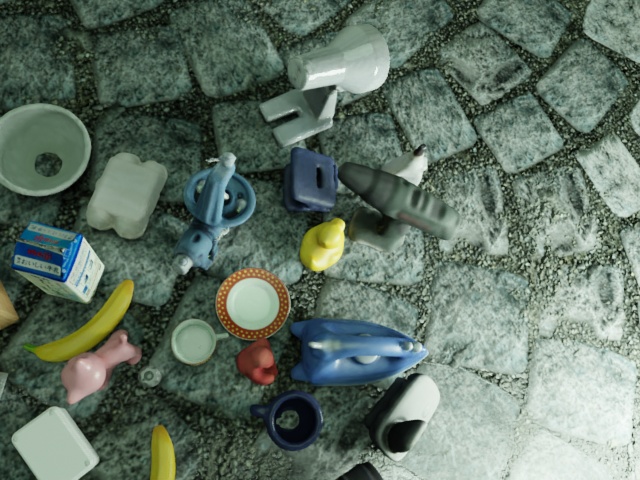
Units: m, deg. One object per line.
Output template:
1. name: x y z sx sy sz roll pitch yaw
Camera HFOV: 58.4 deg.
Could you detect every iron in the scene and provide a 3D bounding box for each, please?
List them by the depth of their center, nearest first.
1. iron: 0.083 0.184 0.969 0.258 0.141 0.118 1 74 -11

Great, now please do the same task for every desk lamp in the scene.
1. desk lamp: 0.006 -0.285 1.050 0.203 0.213 0.118 -28 81 -17

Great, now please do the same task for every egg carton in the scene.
1. egg carton: -0.336 -0.078 0.999 0.107 0.069 0.150 18 72 -5

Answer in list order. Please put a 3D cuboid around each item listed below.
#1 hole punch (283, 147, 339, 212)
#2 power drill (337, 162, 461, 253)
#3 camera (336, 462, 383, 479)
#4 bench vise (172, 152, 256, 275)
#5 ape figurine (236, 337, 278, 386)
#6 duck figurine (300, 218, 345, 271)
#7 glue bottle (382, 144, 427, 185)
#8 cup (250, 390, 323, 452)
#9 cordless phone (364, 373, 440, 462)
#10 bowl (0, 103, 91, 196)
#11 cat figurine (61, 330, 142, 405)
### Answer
1. hole punch: -0.014 -0.112 1.061 0.101 0.091 0.108 2 74 -11
2. power drill: 0.119 -0.049 1.007 0.230 0.208 0.076 19 71 -5
3. camera: 0.049 0.433 0.912 0.137 0.100 0.143 -29 81 -17
4. bench vise: -0.170 -0.043 0.942 0.121 0.219 0.207 10 73 -8
5. ape figurine: -0.100 0.200 0.954 0.076 0.092 0.078 14 72 -7
6. duck figurine: 0.010 0.004 1.035 0.077 0.086 0.105 37 71 1
7. glue bottle: 0.163 -0.137 1.060 0.078 0.173 0.037 4 73 -10
8. cup: -0.060 0.291 0.934 0.118 0.095 0.092 16 72 -6
9. cordless phone: 0.155 0.287 0.930 0.094 0.185 0.148 37 71 1
10. bowl: -0.476 -0.145 0.987 0.167 0.074 0.167 3 74 -10
11. cat figurine: -0.347 0.193 0.893 0.067 0.117 0.128 45 71 4
